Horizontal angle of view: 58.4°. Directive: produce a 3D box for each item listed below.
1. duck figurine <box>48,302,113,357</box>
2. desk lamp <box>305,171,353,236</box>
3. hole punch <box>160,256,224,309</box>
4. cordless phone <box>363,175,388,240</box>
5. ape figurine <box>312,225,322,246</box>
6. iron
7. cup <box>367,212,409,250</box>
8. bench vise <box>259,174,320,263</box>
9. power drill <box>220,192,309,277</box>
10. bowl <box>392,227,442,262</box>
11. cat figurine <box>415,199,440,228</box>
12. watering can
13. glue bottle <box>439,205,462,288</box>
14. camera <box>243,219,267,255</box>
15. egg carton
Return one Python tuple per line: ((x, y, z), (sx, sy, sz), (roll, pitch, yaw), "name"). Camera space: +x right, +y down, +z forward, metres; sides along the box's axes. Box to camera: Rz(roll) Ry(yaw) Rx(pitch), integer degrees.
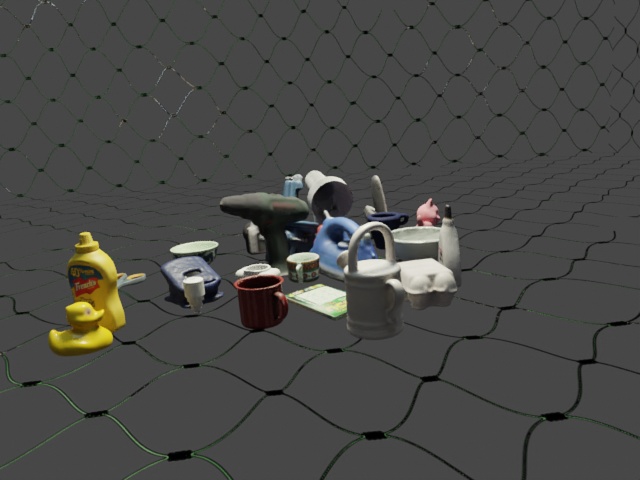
((-0.424, 0.153, 1.008), (0.105, 0.086, 0.077), (-8, 14, -16), "duck figurine")
((0.009, -0.082, 1.595), (0.118, 0.214, 0.202), (-8, 14, -17), "desk lamp")
((-0.272, 0.088, 1.227), (0.109, 0.091, 0.100), (-16, 18, -42), "hole punch")
((0.175, -0.104, 1.701), (0.094, 0.185, 0.147), (-5, 13, -4), "cordless phone")
((0.014, 0.005, 1.488), (0.077, 0.092, 0.076), (5, 16, 33), "ape figurine")
((0.071, 0.015, 1.323), (0.119, 0.141, 0.257), (-11, 15, -28), "iron")
((0.188, -0.025, 1.559), (0.118, 0.095, 0.091), (-8, 14, -17), "cup")
((-0.073, -0.052, 1.479), (0.121, 0.220, 0.208), (0, 14, 16), "bench vise")
((-0.124, -0.013, 1.353), (0.230, 0.208, 0.075), (-15, 17, -38), "power drill")
((0.246, 0.019, 1.398), (0.167, 0.075, 0.167), (-4, 13, 1), "bowl")
((0.296, -0.056, 1.605), (0.067, 0.118, 0.128), (4, 15, 30), "cat figurine")
((0.085, 0.064, 0.994), (0.172, 0.194, 0.101), (7, 17, 39), "watering can")
((0.271, 0.010, 1.210), (0.037, 0.173, 0.078), (-5, 13, -3), "glue bottle")
((-0.160, -0.026, 1.655), (0.143, 0.101, 0.136), (-10, 15, -25), "camera")
((0.205, 0.085, 1.139), (0.107, 0.069, 0.150), (-7, 13, -11), "egg carton")
